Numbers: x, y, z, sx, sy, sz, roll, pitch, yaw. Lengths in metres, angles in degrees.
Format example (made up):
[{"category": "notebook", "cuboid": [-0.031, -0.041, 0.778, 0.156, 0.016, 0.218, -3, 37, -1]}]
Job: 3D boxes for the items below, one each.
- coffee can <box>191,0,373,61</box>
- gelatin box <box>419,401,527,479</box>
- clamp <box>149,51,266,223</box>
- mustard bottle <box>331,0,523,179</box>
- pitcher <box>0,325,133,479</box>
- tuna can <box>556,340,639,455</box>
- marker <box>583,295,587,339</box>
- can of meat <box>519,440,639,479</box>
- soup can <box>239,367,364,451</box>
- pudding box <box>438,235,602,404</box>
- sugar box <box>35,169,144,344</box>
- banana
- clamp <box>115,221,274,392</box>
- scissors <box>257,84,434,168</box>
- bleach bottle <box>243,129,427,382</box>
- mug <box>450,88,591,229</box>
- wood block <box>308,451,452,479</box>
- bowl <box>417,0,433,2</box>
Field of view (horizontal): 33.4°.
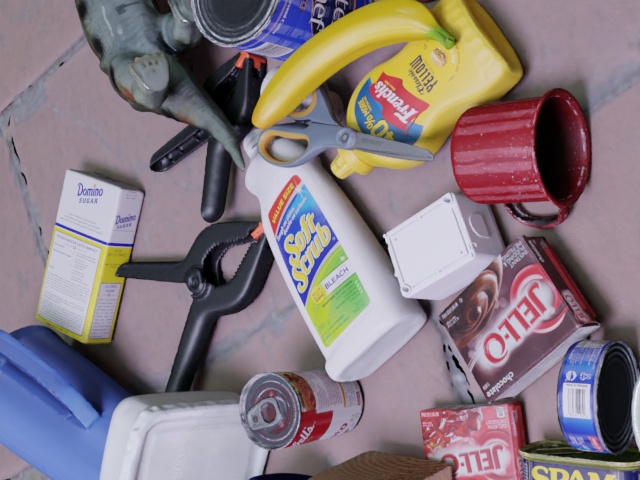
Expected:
[{"category": "coffee can", "cuboid": [-0.032, -0.213, 0.963, 0.103, 0.140, 0.103, -1, 88, 36]}, {"category": "gelatin box", "cuboid": [0.131, 0.176, 0.901, 0.089, 0.030, 0.073, -11, 83, 36]}, {"category": "clamp", "cuboid": [-0.112, -0.115, 1.083, 0.120, 0.039, 0.171, 29, 98, 34]}, {"category": "mustard bottle", "cuboid": [0.079, -0.118, 0.930, 0.192, 0.058, 0.096, -42, 64, 28]}, {"category": "pitcher", "cuboid": [-0.252, 0.193, 1.116, 0.243, 0.149, 0.145, 27, 104, 30]}, {"category": "tuna can", "cuboid": [0.212, 0.118, 0.809, 0.034, 0.085, 0.086, -2, 88, 38]}, {"category": "marker", "cuboid": [0.206, 0.100, 0.855, 0.020, 0.020, 0.121, -6, 86, 36]}, {"category": "can of meat", "cuboid": [0.208, 0.205, 0.829, 0.102, 0.057, 0.084, -2, 91, 37]}, {"category": "soup can", "cuboid": [-0.015, 0.150, 0.964, 0.069, 0.102, 0.068, -1, 88, 36]}, {"category": "pudding box", "cuboid": [0.159, 0.065, 0.863, 0.114, 0.039, 0.090, -51, 53, 36]}, {"category": "sugar box", "cuboid": [-0.255, 0.017, 1.181, 0.093, 0.048, 0.176, 20, 97, 35]}, {"category": "banana", "cuboid": [0.021, -0.159, 0.912, 0.198, 0.037, 0.069, -22, 48, 27]}, {"category": "clamp", "cuboid": [-0.124, 0.040, 1.088, 0.210, 0.036, 0.165, -46, 63, 24]}, {"category": "scissors", "cuboid": [0.021, -0.106, 0.928, 0.202, 0.016, 0.096, -3, 78, 42]}, {"category": "bleach bottle", "cuboid": [-0.006, 0.001, 0.989, 0.103, 0.067, 0.251, -46, 62, 25]}, {"category": "mug", "cuboid": [0.163, -0.061, 0.858, 0.082, 0.093, 0.117, -2, 124, 41]}, {"category": "wood block", "cuboid": [0.057, 0.293, 0.895, 0.090, 0.090, 0.206, 1, 99, 40]}, {"category": "bowl", "cuboid": [0.080, -0.294, 0.936, 0.162, 0.055, 0.162, -2, 87, 36]}]
